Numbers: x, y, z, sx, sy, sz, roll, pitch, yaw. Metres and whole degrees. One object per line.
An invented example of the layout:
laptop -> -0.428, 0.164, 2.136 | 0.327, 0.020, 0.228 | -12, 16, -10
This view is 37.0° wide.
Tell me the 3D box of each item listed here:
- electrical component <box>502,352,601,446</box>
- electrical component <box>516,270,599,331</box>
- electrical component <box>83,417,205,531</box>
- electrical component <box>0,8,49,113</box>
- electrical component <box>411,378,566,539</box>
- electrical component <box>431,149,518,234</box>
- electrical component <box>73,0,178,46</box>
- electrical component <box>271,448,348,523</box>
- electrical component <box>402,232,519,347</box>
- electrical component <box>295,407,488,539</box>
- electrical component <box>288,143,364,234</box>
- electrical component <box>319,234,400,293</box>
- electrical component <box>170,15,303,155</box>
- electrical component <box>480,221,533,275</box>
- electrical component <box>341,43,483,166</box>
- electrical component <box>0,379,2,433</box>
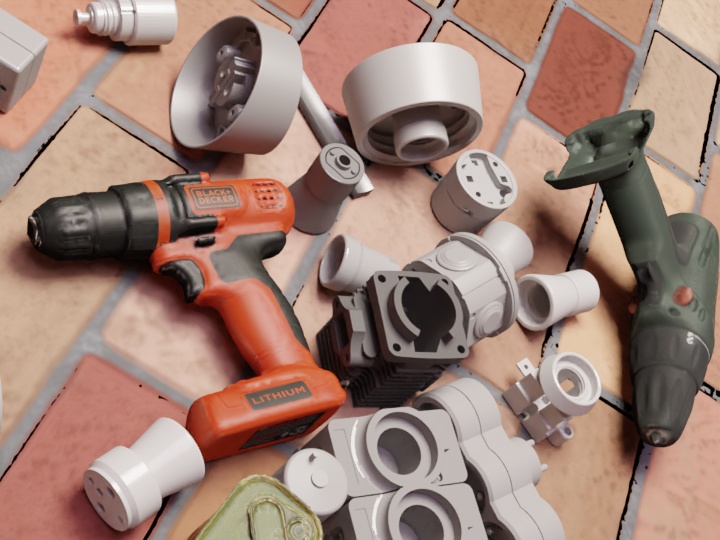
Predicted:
electrical component -> 0.142, 0.089, 0.781 | 0.048, 0.055, 0.066 | -26, 75, -38
electrical component -> 0.156, 0.021, 0.844 | 0.065, 0.044, 0.044 | -10, 66, -39
electrical component -> -0.124, 0.117, 0.618 | 0.055, 0.045, 0.045 | -32, 80, -39
electrical component -> -0.255, -0.133, 0.702 | 0.066, 0.047, 0.076 | 33, 50, -8
electrical component -> 0.097, 0.136, 0.728 | 0.074, 0.052, 0.138 | -16, 70, -36
electrical component -> 0.089, -0.060, 0.851 | 0.055, 0.047, 0.055 | 15, 55, -21
electrical component -> -0.171, -0.185, 0.788 | 0.078, 0.040, 0.040 | -9, 66, -34
electrical component -> -0.038, 0.135, 0.634 | 0.040, 0.078, 0.040 | 14, 54, -21
electrical component -> 0.070, 0.018, 0.771 | 0.051, 0.080, 0.080 | -28, 77, -34
electrical component -> 0.028, 0.166, 0.662 | 0.089, 0.061, 0.150 | -1, 61, -30
electrical component -> -0.025, -0.061, 0.775 | 0.044, 0.065, 0.044 | 15, 55, -21
electrical component -> 0.000, 0.000, 0.769 | 0.046, 0.040, 0.040 | 21, 52, -24
electrical component -> -0.086, -0.130, 0.767 | 0.064, 0.099, 0.099 | 9, 56, -32
electrical component -> 0.101, -0.005, 0.826 | 0.045, 0.045, 0.055 | 44, 50, 1
electrical component -> 0.043, -0.119, 0.828 | 0.108, 0.108, 0.060 | 3, 65, -28
electrical component -> -0.228, 0.070, 0.582 | 0.057, 0.058, 0.078 | -3, 63, -28
